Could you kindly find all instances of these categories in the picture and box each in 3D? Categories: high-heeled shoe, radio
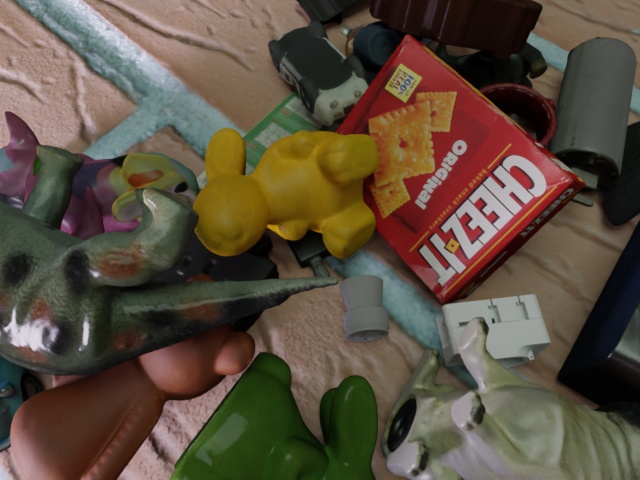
[{"bbox_3d":[0.419,-0.093,0.600,0.145,0.086,0.248,33,86,-15],"label":"high-heeled shoe"},{"bbox_3d":[0.310,0.047,0.482,0.073,0.131,0.229,33,69,17],"label":"radio"}]

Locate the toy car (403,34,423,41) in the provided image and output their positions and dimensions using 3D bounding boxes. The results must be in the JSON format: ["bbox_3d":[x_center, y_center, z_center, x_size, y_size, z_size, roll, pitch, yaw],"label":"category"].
[{"bbox_3d":[0.181,-0.316,0.696,0.202,0.089,0.053,-15,64,-3],"label":"toy car"}]

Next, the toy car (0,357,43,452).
[{"bbox_3d":[-0.334,0.118,0.493,0.109,0.102,0.162,-20,66,-9],"label":"toy car"}]

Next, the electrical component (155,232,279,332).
[{"bbox_3d":[-0.108,0.039,0.547,0.115,0.058,0.134,28,68,13],"label":"electrical component"}]

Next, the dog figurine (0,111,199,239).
[{"bbox_3d":[-0.255,-0.064,0.581,0.191,0.108,0.219,-38,65,-14],"label":"dog figurine"}]

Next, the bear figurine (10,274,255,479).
[{"bbox_3d":[-0.146,0.131,0.458,0.196,0.131,0.120,-34,54,-18],"label":"bear figurine"}]

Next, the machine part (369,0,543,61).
[{"bbox_3d":[0.141,-0.248,0.581,0.179,0.056,0.179,10,31,-6],"label":"machine part"}]

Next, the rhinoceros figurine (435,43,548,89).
[{"bbox_3d":[0.173,-0.195,0.643,0.190,0.073,0.112,-18,65,-7],"label":"rhinoceros figurine"}]

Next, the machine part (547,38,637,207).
[{"bbox_3d":[0.307,-0.143,0.609,0.079,0.079,0.243,18,66,11],"label":"machine part"}]

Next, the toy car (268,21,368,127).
[{"bbox_3d":[-0.004,-0.206,0.650,0.073,0.056,0.202,-27,46,-4],"label":"toy car"}]

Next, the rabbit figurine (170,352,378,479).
[{"bbox_3d":[-0.016,0.188,0.455,0.170,0.121,0.159,38,63,0],"label":"rabbit figurine"}]

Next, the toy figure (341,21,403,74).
[{"bbox_3d":[0.061,-0.236,0.653,0.064,0.155,0.057,25,106,-16],"label":"toy figure"}]

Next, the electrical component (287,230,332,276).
[{"bbox_3d":[-0.001,-0.002,0.582,0.063,0.021,0.094,-24,64,-10],"label":"electrical component"}]

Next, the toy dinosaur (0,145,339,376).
[{"bbox_3d":[-0.204,0.029,0.409,0.405,0.131,0.192,23,92,20],"label":"toy dinosaur"}]

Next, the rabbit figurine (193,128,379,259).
[{"bbox_3d":[-0.049,-0.048,0.512,0.173,0.121,0.163,-29,51,-31],"label":"rabbit figurine"}]

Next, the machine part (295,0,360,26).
[{"bbox_3d":[0.038,-0.341,0.744,0.139,0.039,0.084,-23,59,-7],"label":"machine part"}]

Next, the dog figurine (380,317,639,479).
[{"bbox_3d":[0.164,0.175,0.440,0.190,0.172,0.121,31,52,-6],"label":"dog figurine"}]
